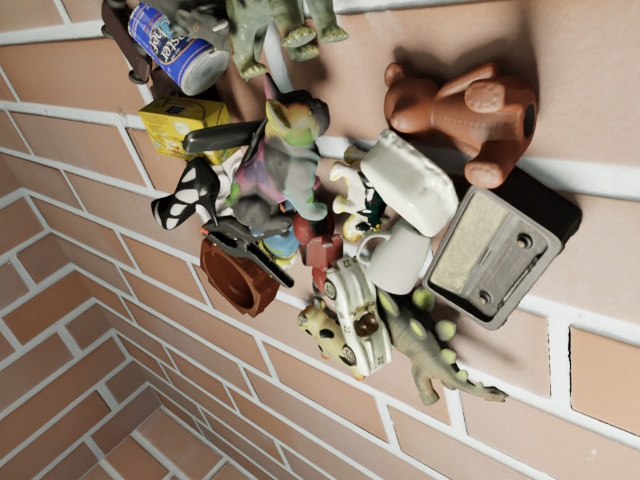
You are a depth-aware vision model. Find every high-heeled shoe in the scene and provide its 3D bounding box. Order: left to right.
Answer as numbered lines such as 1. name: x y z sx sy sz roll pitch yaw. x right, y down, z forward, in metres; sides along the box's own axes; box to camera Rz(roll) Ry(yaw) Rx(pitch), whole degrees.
1. high-heeled shoe: -0.273 -0.097 1.020 0.249 0.086 0.145 11 129 38

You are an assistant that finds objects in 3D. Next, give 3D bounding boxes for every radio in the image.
1. radio: 0.235 0.017 0.721 0.131 0.073 0.229 37 147 19

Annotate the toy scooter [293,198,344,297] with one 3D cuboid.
1. toy scooter: -0.002 -0.003 0.927 0.135 0.075 0.184 97 162 -61

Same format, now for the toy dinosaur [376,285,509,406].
1. toy dinosaur: 0.126 0.135 0.961 0.472 0.105 0.198 31 136 35

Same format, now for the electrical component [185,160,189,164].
1. electrical component: -0.247 -0.158 1.155 0.102 0.045 0.078 -1 121 51

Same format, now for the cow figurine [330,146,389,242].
1. cow figurine: 0.075 -0.058 0.850 0.098 0.068 0.167 20 139 29

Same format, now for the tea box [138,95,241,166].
1. tea box: -0.237 -0.200 0.975 0.170 0.068 0.098 17 140 32

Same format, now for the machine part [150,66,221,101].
1. machine part: -0.259 -0.266 1.046 0.180 0.056 0.179 32 145 26

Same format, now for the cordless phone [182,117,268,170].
1. cordless phone: -0.145 -0.148 0.905 0.146 0.184 0.089 -44 63 57

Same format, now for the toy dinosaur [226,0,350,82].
1. toy dinosaur: -0.060 -0.327 0.693 0.405 0.131 0.192 5 111 58

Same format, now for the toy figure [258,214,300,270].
1. toy figure: -0.083 0.001 1.091 0.089 0.082 0.180 58 160 22

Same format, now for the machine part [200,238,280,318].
1. machine part: -0.192 0.074 1.294 0.201 0.087 0.201 41 146 13

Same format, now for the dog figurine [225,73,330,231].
1. dog figurine: -0.070 -0.130 0.802 0.192 0.108 0.219 -11 134 6

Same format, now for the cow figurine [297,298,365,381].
1. cow figurine: 0.026 0.208 1.172 0.195 0.085 0.127 28 148 35

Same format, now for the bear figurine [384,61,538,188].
1. bear figurine: 0.141 -0.144 0.623 0.196 0.132 0.120 16 124 34

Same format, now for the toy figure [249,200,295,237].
1. toy figure: -0.074 -0.064 0.939 0.058 0.154 0.064 31 145 22

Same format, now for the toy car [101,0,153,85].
1. toy car: -0.362 -0.383 1.024 0.202 0.053 0.089 54 136 21

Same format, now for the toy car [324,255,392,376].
1. toy car: 0.064 0.123 0.883 0.056 0.073 0.201 1 110 58

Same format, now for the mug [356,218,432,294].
1. mug: 0.118 0.014 0.840 0.109 0.081 0.107 24 119 -5

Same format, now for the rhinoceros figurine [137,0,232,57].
1. rhinoceros figurine: -0.206 -0.361 0.824 0.190 0.112 0.073 33 144 -4
